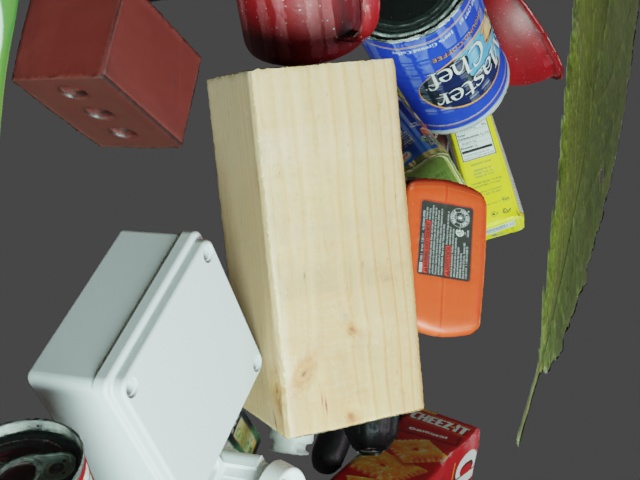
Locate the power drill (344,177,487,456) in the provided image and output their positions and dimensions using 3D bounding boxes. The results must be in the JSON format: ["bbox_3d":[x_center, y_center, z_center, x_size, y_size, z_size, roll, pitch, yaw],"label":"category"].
[{"bbox_3d":[0.057,0.050,0.744,0.188,0.057,0.184,127,-32,-68],"label":"power drill"}]

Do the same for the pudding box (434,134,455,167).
[{"bbox_3d":[0.087,-0.043,0.954,0.090,0.039,0.113,68,34,-42],"label":"pudding box"}]

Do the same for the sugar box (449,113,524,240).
[{"bbox_3d":[0.143,-0.092,0.985,0.093,0.048,0.176,28,44,-77],"label":"sugar box"}]

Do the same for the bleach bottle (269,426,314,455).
[{"bbox_3d":[-0.007,0.020,0.729,0.102,0.068,0.251,17,80,-64],"label":"bleach bottle"}]

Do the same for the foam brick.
[{"bbox_3d":[-0.101,-0.083,0.516,0.078,0.053,0.051,42,56,-60],"label":"foam brick"}]

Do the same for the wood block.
[{"bbox_3d":[-0.003,0.001,0.637,0.090,0.091,0.206,-8,97,-22],"label":"wood block"}]

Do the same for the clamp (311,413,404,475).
[{"bbox_3d":[0.050,0.091,0.895,0.164,0.036,0.210,28,72,-65],"label":"clamp"}]

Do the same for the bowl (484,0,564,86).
[{"bbox_3d":[0.163,-0.203,1.025,0.162,0.055,0.162,52,5,-7],"label":"bowl"}]

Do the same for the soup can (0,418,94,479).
[{"bbox_3d":[-0.125,0.140,0.475,0.068,0.069,0.102,-54,141,-50],"label":"soup can"}]

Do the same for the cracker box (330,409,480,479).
[{"bbox_3d":[0.055,0.246,0.849,0.213,0.072,0.164,-19,122,-62],"label":"cracker box"}]

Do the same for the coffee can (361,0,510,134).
[{"bbox_3d":[0.089,-0.164,0.866,0.140,0.103,0.102,49,49,-57],"label":"coffee can"}]

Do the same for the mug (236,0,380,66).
[{"bbox_3d":[-0.005,-0.156,0.652,0.093,0.117,0.081,-32,132,-29],"label":"mug"}]

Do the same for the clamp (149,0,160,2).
[{"bbox_3d":[-0.045,-0.176,0.573,0.039,0.120,0.171,108,7,-56],"label":"clamp"}]

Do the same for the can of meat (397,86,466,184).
[{"bbox_3d":[0.066,-0.065,0.833,0.084,0.057,0.102,56,6,30],"label":"can of meat"}]
